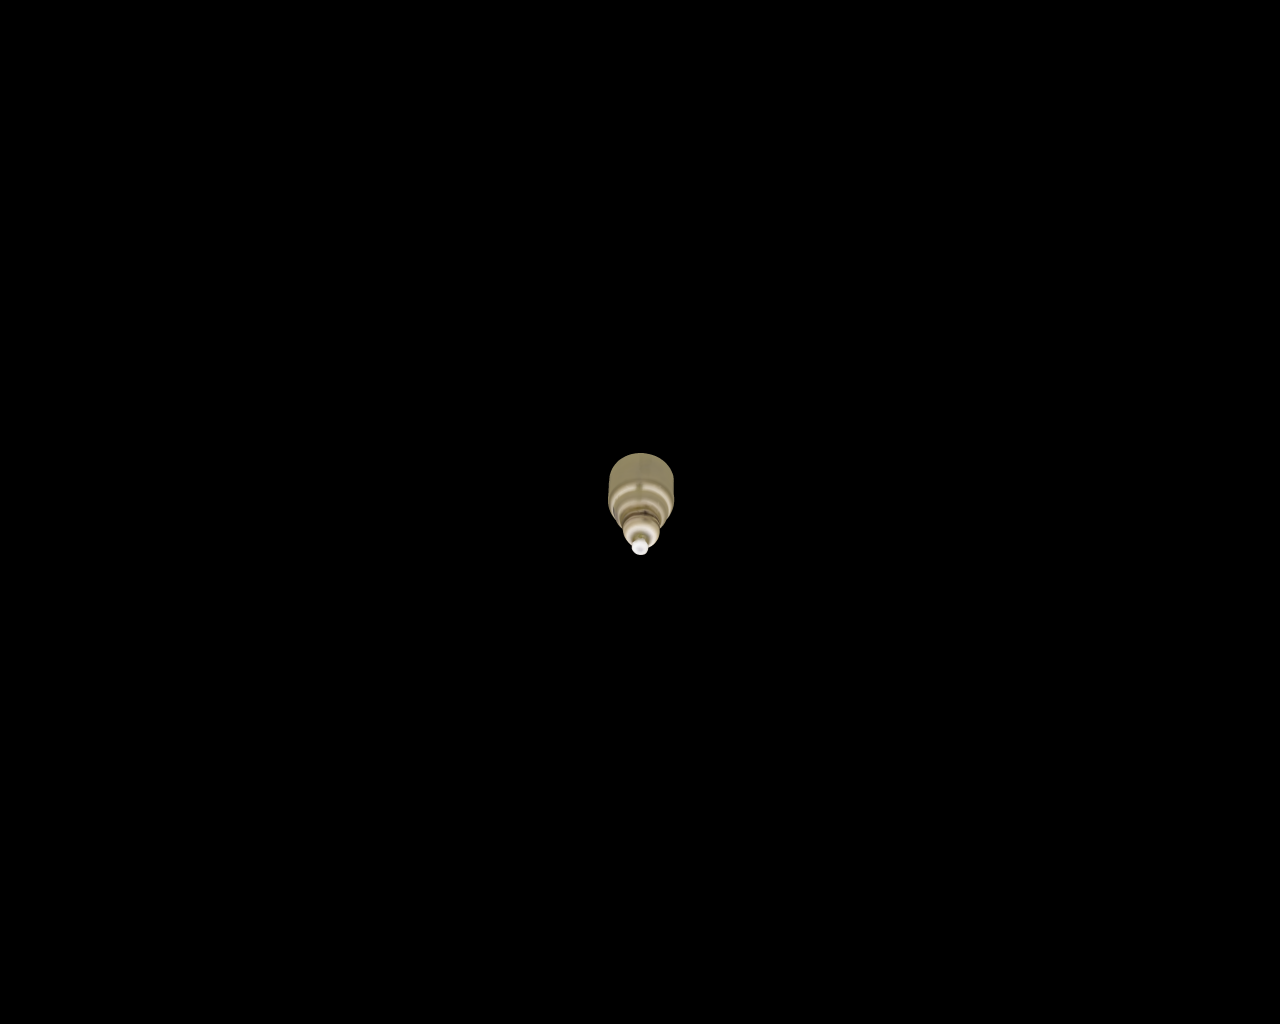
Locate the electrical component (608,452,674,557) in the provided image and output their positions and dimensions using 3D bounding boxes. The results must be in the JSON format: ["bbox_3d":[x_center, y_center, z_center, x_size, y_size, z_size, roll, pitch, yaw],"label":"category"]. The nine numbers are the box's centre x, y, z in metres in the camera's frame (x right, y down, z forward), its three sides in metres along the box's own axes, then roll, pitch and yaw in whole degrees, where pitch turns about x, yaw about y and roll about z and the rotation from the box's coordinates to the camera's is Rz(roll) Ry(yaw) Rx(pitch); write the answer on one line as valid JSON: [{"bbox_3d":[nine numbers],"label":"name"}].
[{"bbox_3d":[0.001,-0.003,0.650,0.040,0.040,0.078,0,39,0],"label":"electrical component"}]
